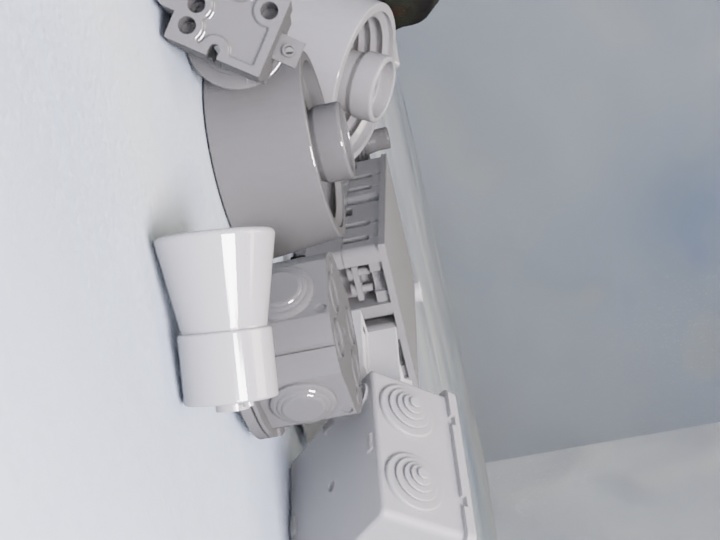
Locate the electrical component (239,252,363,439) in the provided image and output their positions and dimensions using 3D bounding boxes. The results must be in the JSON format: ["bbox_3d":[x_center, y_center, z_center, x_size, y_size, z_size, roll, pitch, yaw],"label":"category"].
[{"bbox_3d":[-0.031,0.033,0.482,0.080,0.051,0.080,-11,90,-84],"label":"electrical component"}]

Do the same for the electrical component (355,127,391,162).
[{"bbox_3d":[-0.007,-0.100,0.866,0.043,0.062,0.043,-11,90,-84],"label":"electrical component"}]

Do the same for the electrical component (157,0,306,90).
[{"bbox_3d":[-0.057,-0.108,0.488,0.055,0.066,0.048,-151,-96,-88],"label":"electrical component"}]

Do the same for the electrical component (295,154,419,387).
[{"bbox_3d":[0.000,0.000,0.764,0.186,0.060,0.105,-86,163,-67],"label":"electrical component"}]

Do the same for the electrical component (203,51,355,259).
[{"bbox_3d":[-0.036,-0.062,0.560,0.108,0.060,0.108,-11,90,-84],"label":"electrical component"}]

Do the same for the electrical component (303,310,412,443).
[{"bbox_3d":[-0.005,0.067,0.594,0.042,0.064,0.081,-95,171,-51],"label":"electrical component"}]

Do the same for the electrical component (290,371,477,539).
[{"bbox_3d":[0.006,0.108,0.508,0.099,0.048,0.099,-52,-153,34],"label":"electrical component"}]

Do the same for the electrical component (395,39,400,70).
[{"bbox_3d":[-0.029,-0.154,0.763,0.076,0.083,0.047,12,60,-41],"label":"electrical component"}]

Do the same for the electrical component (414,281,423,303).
[{"bbox_3d":[0.021,0.024,0.893,0.048,0.062,0.048,-11,90,-84],"label":"electrical component"}]

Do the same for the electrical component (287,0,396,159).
[{"bbox_3d":[-0.013,-0.116,0.648,0.108,0.060,0.108,18,90,-74],"label":"electrical component"}]

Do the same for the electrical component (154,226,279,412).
[{"bbox_3d":[-0.050,0.019,0.394,0.044,0.044,0.065,3,80,-83],"label":"electrical component"}]
